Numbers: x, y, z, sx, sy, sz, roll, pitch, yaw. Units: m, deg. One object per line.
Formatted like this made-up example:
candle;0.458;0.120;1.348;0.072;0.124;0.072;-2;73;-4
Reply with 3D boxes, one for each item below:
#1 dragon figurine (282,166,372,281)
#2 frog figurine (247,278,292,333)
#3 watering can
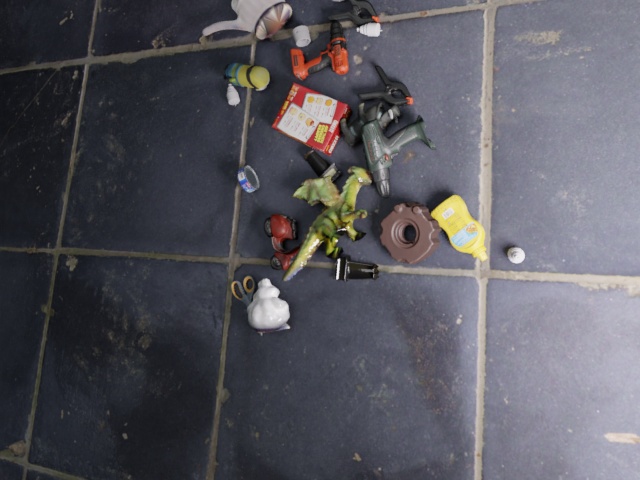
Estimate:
dragon figurine;0.005;-0.079;1.564;0.410;0.247;0.120;-34;-28;3
frog figurine;-0.161;0.199;1.581;0.137;0.160;0.123;-8;-2;36
watering can;-0.242;-0.787;1.800;0.345;0.227;0.103;-41;-21;10
